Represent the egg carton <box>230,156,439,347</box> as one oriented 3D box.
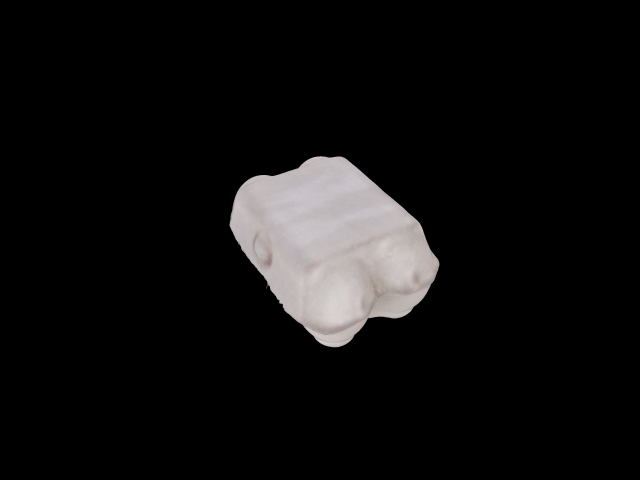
[{"bbox_3d":[0.004,0.001,0.400,0.107,0.069,0.150,-22,45,-23],"label":"egg carton"}]
